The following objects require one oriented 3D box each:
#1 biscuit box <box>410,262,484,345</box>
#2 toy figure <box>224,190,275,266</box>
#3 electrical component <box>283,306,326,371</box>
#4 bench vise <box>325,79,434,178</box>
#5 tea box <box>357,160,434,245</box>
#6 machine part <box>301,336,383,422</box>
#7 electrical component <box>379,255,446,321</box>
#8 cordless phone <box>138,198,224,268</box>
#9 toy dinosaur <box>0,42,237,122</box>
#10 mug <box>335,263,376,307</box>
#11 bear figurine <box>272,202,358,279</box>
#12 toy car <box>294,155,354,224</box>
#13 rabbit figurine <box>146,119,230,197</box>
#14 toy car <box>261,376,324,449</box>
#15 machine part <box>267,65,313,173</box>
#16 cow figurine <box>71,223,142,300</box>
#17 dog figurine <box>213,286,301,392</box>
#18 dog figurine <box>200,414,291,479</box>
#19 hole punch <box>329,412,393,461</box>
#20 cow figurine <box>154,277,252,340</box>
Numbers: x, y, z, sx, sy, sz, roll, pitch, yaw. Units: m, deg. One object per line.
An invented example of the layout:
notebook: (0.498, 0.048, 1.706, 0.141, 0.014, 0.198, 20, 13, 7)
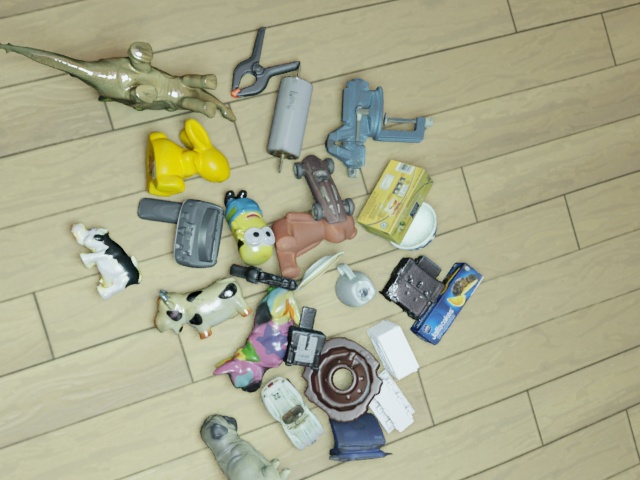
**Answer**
biscuit box: (0.296, 0.148, 1.257, 0.059, 0.063, 0.202, 37, 81, -7)
toy figure: (-0.151, -0.027, 1.136, 0.082, 0.089, 0.180, -20, 51, -16)
electrical component: (-0.027, 0.198, 1.089, 0.075, 0.048, 0.119, 15, 90, -13)
bench vise: (0.135, -0.246, 1.211, 0.241, 0.129, 0.223, 2, 86, -4)
tea box: (0.171, -0.087, 1.216, 0.169, 0.098, 0.068, -60, 142, -6)
machine part: (0.051, 0.304, 1.177, 0.179, 0.056, 0.179, -3, 73, 10)
electrical component: (0.220, 0.103, 1.247, 0.115, 0.058, 0.134, 36, 82, -10)
cordless phone: (-0.305, -0.019, 1.147, 0.184, 0.089, 0.146, 8, 87, 0)
toy dinosaur: (-0.370, -0.308, 1.054, 0.471, 0.199, 0.105, 13, 84, -43)
mug: (0.080, 0.099, 1.194, 0.081, 0.107, 0.109, -27, 95, -12)
bear figurine: (-0.003, -0.007, 1.175, 0.196, 0.132, 0.120, -8, 128, -7)
toy car: (0.008, -0.114, 1.164, 0.089, 0.053, 0.202, -7, 47, -18)
rabbit figurine: (-0.278, -0.167, 1.145, 0.173, 0.122, 0.162, 1, 78, -25)
toy car: (-0.058, 0.376, 1.160, 0.073, 0.056, 0.201, -35, 117, -11)
machine part: (-0.067, -0.268, 1.192, 0.079, 0.079, 0.243, 12, 86, -11)
cow figurine: (-0.442, 0.030, 1.112, 0.098, 0.068, 0.167, -26, 96, -16)
dog figurine: (-0.132, 0.215, 1.150, 0.219, 0.108, 0.191, -22, 93, -9)
dog figurine: (-0.169, 0.456, 1.104, 0.121, 0.172, 0.190, -46, 104, -20)
hole punch: (0.080, 0.433, 1.182, 0.142, 0.116, 0.092, 3, 79, -11)
cow figurine: (-0.257, 0.140, 1.138, 0.195, 0.085, 0.127, -26, 99, -9)
